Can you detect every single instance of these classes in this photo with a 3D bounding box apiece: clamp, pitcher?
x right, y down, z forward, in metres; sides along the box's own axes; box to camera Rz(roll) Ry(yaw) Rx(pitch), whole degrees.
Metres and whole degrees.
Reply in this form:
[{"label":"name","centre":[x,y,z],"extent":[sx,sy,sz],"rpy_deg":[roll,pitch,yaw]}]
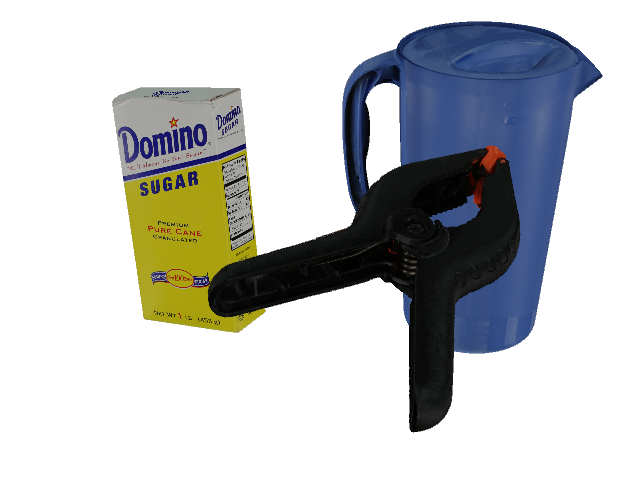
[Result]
[{"label":"clamp","centre":[0.047,0.014,0.492],"extent":[0.171,0.039,0.120],"rpy_deg":[-35,62,-30]},{"label":"pitcher","centre":[0.111,-0.038,0.823],"extent":[0.149,0.243,0.144],"rpy_deg":[24,36,37]}]

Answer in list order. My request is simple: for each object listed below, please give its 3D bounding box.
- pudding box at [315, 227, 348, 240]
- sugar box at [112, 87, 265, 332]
[{"label":"pudding box","centre":[0.063,0.012,1.620],"extent":[0.113,0.039,0.090],"rpy_deg":[-20,31,-28]},{"label":"sugar box","centre":[-0.098,-0.024,0.794],"extent":[0.093,0.176,0.048],"rpy_deg":[4,23,29]}]
